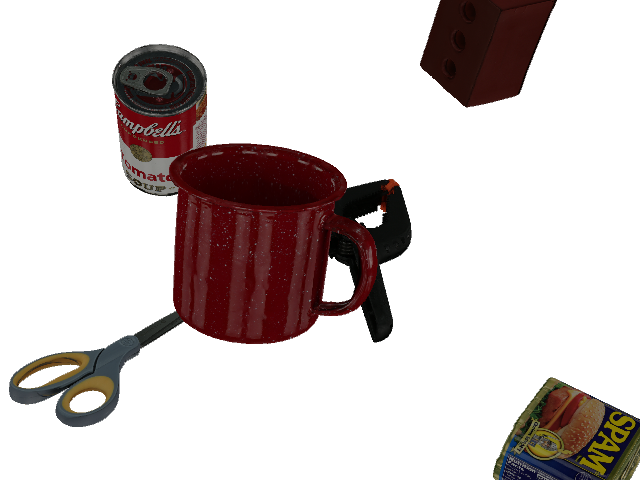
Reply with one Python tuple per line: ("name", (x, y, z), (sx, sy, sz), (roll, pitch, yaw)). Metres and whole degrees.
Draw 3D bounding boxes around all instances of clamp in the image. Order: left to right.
("clamp", (0.030, 0.007, 0.951), (0.165, 0.036, 0.209), (29, 40, 22))

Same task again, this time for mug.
("mug", (-0.025, 0.005, 0.565), (0.117, 0.081, 0.093), (15, 25, 18))

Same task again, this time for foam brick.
("foam brick", (0.108, -0.135, 0.695), (0.051, 0.078, 0.053), (-20, 52, -32))

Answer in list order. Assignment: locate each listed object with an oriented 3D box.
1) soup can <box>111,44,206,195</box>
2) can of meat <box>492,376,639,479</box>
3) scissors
("soup can", (-0.121, -0.089, 0.809), (0.068, 0.068, 0.102), (0, -33, -6))
("can of meat", (0.189, 0.158, 0.797), (0.084, 0.057, 0.101), (25, 41, 25))
("scissors", (-0.159, 0.102, 0.896), (0.201, 0.016, 0.096), (-18, 38, -34))
